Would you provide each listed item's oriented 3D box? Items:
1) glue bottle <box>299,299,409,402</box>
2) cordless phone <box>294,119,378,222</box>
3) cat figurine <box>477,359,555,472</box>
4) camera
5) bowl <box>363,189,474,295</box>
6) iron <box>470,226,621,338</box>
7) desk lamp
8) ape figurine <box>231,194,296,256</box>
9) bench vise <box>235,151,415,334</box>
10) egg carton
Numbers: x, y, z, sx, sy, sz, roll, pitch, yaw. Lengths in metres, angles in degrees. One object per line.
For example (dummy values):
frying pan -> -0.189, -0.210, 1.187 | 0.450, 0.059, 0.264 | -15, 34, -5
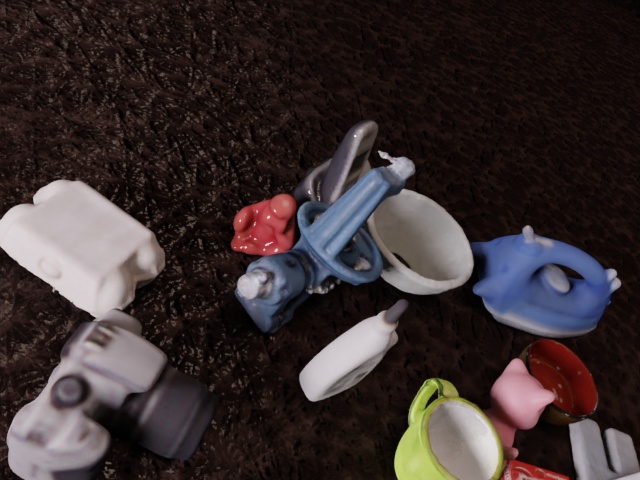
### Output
glue bottle -> 0.044, 0.109, 0.588 | 0.078, 0.173, 0.037 | -10, 59, -37
cordless phone -> 0.045, -0.089, 0.750 | 0.094, 0.185, 0.148 | 41, 44, 6
cat figurine -> 0.215, 0.204, 0.653 | 0.067, 0.117, 0.128 | 36, 43, 1
camera -> -0.162, 0.142, 0.486 | 0.137, 0.100, 0.143 | 29, 44, -7
bowl -> 0.122, 0.014, 0.790 | 0.168, 0.074, 0.167 | 17, 47, -19
iron -> 0.351, 0.060, 0.844 | 0.259, 0.141, 0.118 | 19, 46, -17
desk lamp -> 0.400, 0.267, 0.645 | 0.118, 0.213, 0.203 | 23, 45, -13
ape figurine -> -0.059, -0.022, 0.696 | 0.077, 0.092, 0.076 | 44, 44, 9
bench vise -> 0.015, 0.010, 0.622 | 0.121, 0.219, 0.208 | 38, 43, 2
egg carton -> -0.238, 0.008, 0.576 | 0.150, 0.069, 0.107 | 35, 43, -1
